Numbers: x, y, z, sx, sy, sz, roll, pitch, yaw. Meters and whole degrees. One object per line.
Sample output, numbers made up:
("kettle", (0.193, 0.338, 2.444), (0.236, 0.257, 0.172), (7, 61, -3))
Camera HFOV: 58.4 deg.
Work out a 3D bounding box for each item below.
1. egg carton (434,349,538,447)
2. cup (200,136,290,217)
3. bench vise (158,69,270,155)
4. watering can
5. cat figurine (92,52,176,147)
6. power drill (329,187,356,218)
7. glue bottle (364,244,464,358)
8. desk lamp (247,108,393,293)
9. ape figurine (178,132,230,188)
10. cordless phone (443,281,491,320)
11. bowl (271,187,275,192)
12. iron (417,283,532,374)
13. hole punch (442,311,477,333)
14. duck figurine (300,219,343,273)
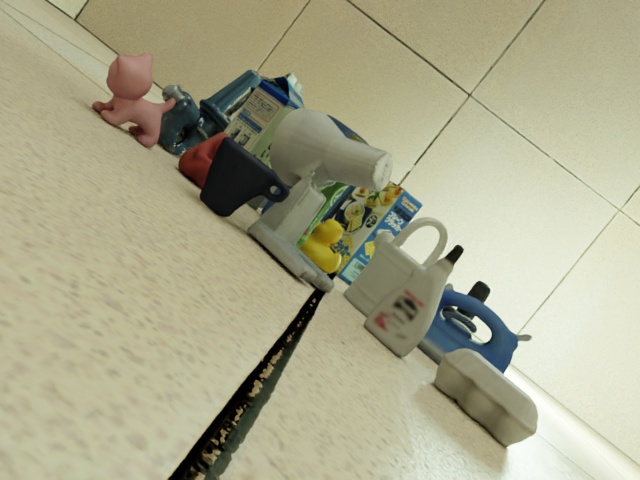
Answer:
("egg carton", (0.229, 0.212, 0.786), (0.150, 0.069, 0.107), (40, 4, 21))
("cup", (-0.110, -0.072, 0.793), (0.118, 0.095, 0.091), (38, 4, -8))
("bench vise", (-0.184, -0.233, 1.048), (0.121, 0.219, 0.208), (39, 4, 15))
("watering can", (0.132, 0.041, 0.953), (0.172, 0.194, 0.101), (41, 5, 38))
("cat figurine", (-0.272, -0.219, 0.852), (0.067, 0.117, 0.128), (42, 5, 41))
("power drill", (0.051, -0.081, 1.473), (0.075, 0.208, 0.229), (38, 4, -3))
("glue bottle", (0.141, 0.075, 0.796), (0.078, 0.173, 0.037), (40, 4, 22))
("desk lamp", (-0.005, -0.069, 0.837), (0.202, 0.213, 0.118), (41, 5, 32))
("ape figurine", (-0.172, -0.130, 0.906), (0.076, 0.092, 0.078), (39, 4, 13))
("cordless phone", (0.350, 0.168, 1.500), (0.147, 0.185, 0.094), (41, 5, 32))
("bowl", (-0.115, -0.117, 1.383), (0.167, 0.074, 0.167), (38, 4, -3))
("iron", (0.248, 0.157, 1.045), (0.258, 0.141, 0.119), (39, 4, 10))
("hole punch", (0.296, 0.200, 1.345), (0.109, 0.091, 0.100), (35, 5, -37))
("duck figurine", (0.010, 0.004, 1.056), (0.104, 0.086, 0.078), (41, 5, 39))
